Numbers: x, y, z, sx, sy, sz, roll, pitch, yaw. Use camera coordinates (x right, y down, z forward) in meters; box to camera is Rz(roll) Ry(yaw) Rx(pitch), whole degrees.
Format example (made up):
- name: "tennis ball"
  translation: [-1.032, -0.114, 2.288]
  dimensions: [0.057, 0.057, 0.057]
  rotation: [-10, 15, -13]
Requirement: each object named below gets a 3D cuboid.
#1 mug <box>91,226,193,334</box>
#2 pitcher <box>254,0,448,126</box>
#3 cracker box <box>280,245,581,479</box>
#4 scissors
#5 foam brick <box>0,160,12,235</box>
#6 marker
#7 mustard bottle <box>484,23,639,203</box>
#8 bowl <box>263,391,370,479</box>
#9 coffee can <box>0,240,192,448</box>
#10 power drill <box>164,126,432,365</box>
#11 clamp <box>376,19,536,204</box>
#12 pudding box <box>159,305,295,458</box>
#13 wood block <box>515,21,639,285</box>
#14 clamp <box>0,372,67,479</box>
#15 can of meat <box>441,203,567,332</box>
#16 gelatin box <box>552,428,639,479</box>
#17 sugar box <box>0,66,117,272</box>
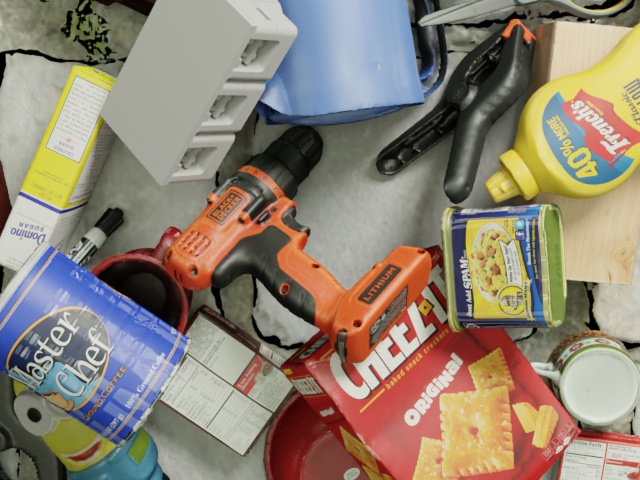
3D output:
- name: "mug"
  translation: [-0.150, 0.041, 0.923]
  dimensions: [0.093, 0.081, 0.117]
  rotation: [25, 98, -2]
- name: "pitcher"
  translation: [0.015, -0.217, 0.872]
  dimensions: [0.145, 0.149, 0.243]
  rotation: [-6, 95, 17]
- name: "cracker box"
  translation: [0.098, 0.137, 0.906]
  dimensions: [0.164, 0.072, 0.213]
  rotation: [-40, 97, -22]
- name: "scissors"
  translation: [0.171, -0.224, 0.886]
  dimensions: [0.201, 0.016, 0.096]
  rotation: [-3, 88, -17]
- name: "foam brick"
  translation: [-0.302, -0.027, 0.932]
  dimensions: [0.051, 0.053, 0.078]
  rotation: [-11, 96, 2]
- name: "marker"
  translation: [-0.211, 0.016, 0.924]
  dimensions: [0.020, 0.020, 0.121]
  rotation: [40, 63, -4]
- name: "mustard bottle"
  translation: [0.212, -0.088, 0.820]
  dimensions: [0.192, 0.058, 0.096]
  rotation: [-33, 94, 7]
- name: "bowl"
  translation: [0.028, 0.203, 0.957]
  dimensions: [0.162, 0.055, 0.162]
  rotation: [0, 97, 1]
- name: "coffee can"
  translation: [-0.186, 0.081, 0.831]
  dimensions: [0.140, 0.103, 0.103]
  rotation: [35, 97, -9]
- name: "power drill"
  translation: [-0.006, 0.001, 0.871]
  dimensions: [0.188, 0.057, 0.184]
  rotation: [30, 64, 23]
- name: "clamp"
  translation: [0.118, -0.110, 0.904]
  dimensions: [0.039, 0.120, 0.171]
  rotation: [42, 74, -38]
- name: "pudding box"
  translation: [-0.087, 0.127, 0.957]
  dimensions: [0.113, 0.039, 0.090]
  rotation: [35, 98, -2]
- name: "wood block"
  translation: [0.221, -0.074, 0.898]
  dimensions: [0.091, 0.090, 0.206]
  rotation: [5, 98, 0]
- name: "clamp"
  translation: [-0.304, 0.179, 0.968]
  dimensions: [0.164, 0.036, 0.210]
  rotation: [-25, 97, 5]
- name: "can of meat"
  translation: [0.147, 0.021, 0.848]
  dimensions: [0.084, 0.057, 0.102]
  rotation: [-3, 93, 29]
- name: "gelatin box"
  translation: [0.249, 0.217, 0.967]
  dimensions: [0.073, 0.030, 0.089]
  rotation: [7, 98, 1]
- name: "sugar box"
  translation: [-0.216, -0.059, 0.906]
  dimensions: [0.048, 0.093, 0.176]
  rotation: [27, 97, -2]
